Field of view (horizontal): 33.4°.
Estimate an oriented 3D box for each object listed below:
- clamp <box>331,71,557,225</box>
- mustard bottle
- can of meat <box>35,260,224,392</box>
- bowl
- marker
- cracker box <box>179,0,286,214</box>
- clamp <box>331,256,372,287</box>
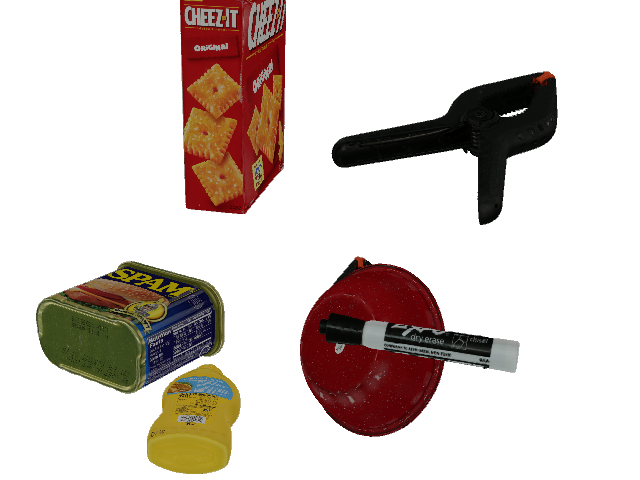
[{"bbox_3d":[0.137,-0.084,0.884,0.209,0.036,0.165,-28,41,-28],"label":"clamp"},{"bbox_3d":[-0.148,0.206,1.302,0.096,0.058,0.191,3,24,2],"label":"mustard bottle"},{"bbox_3d":[-0.132,0.058,0.735,0.102,0.057,0.083,13,22,31],"label":"can of meat"},{"bbox_3d":[0.034,0.097,0.977,0.162,0.162,0.055,0,-10,42],"label":"bowl"},{"bbox_3d":[0.058,0.061,0.643,0.121,0.020,0.020,8,2,14],"label":"marker"},{"bbox_3d":[-0.083,-0.153,1.080,0.072,0.214,0.164,6,22,11],"label":"cracker box"},{"bbox_3d":[0.059,0.088,1.188,0.120,0.171,0.039,7,-43,3],"label":"clamp"}]
